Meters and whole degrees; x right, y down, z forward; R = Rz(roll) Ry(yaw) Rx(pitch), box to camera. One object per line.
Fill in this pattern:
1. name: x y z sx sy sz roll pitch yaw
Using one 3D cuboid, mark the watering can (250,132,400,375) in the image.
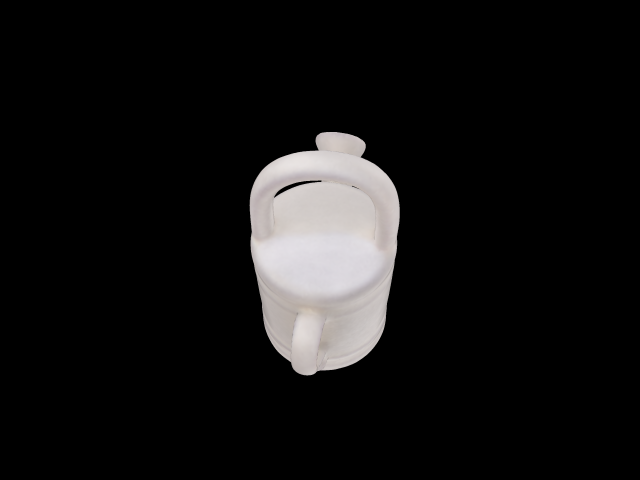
1. watering can: 0.001 0.001 0.400 0.101 0.194 0.172 -11 56 -7
